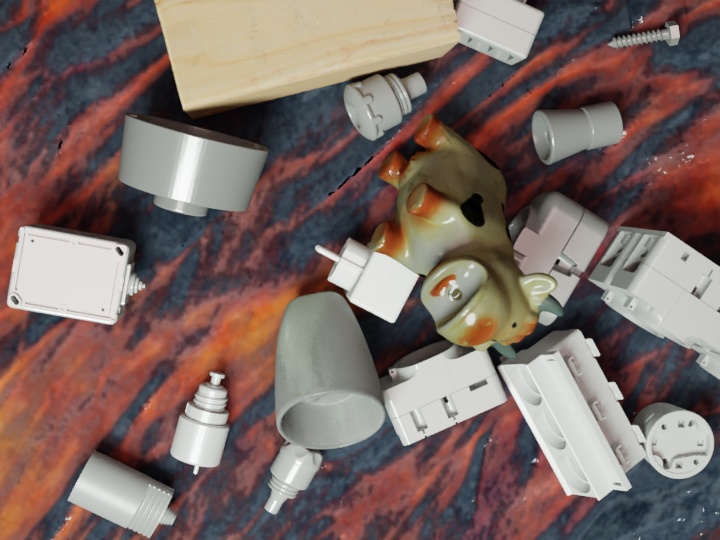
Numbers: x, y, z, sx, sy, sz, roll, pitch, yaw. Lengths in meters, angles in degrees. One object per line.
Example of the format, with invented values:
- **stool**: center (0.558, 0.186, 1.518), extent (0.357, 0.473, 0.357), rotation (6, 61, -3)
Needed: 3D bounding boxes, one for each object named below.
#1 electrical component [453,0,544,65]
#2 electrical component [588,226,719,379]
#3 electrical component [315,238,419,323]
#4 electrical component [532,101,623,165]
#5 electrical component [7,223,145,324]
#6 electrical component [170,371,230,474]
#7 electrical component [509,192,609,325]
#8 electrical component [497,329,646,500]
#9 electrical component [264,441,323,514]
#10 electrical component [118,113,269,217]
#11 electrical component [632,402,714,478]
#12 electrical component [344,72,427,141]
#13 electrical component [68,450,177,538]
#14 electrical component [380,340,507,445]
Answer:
- **electrical component**: center (0.109, -0.209, 0.837), extent (0.066, 0.047, 0.076), rotation (22, 92, -6)
- **electrical component**: center (0.280, 0.043, 0.843), extent (0.186, 0.105, 0.060), rotation (33, 91, -7)
- **electrical component**: center (0.000, 0.000, 0.835), extent (0.077, 0.066, 0.047), rotation (28, 92, -7)
- **electrical component**: center (0.175, -0.112, 0.855), extent (0.065, 0.044, 0.044), rotation (-13, 96, -9)
- **electrical component**: center (-0.211, 0.003, 0.818), extent (0.096, 0.061, 0.061), rotation (10, 94, -6)
- **electrical component**: center (-0.122, 0.118, 0.846), extent (0.040, 0.040, 0.078), rotation (15, 93, -6)
- **electrical component**: center (0.144, -0.012, 0.853), extent (0.059, 0.054, 0.095), rotation (30, 91, -7)
- **electrical component**: center (0.171, 0.112, 0.857), extent (0.063, 0.079, 0.121), rotation (-32, 97, -23)
- **electrical component**: center (-0.057, 0.166, 0.859), extent (0.035, 0.035, 0.061), rotation (29, 94, -7)
- **electrical component**: center (-0.127, -0.074, 0.800), extent (0.108, 0.108, 0.060), rotation (14, 99, -6)
- **electrical component**: center (0.253, 0.137, 0.878), extent (0.055, 0.047, 0.055), rotation (0, 95, -5)
- **electrical component**: center (0.022, -0.133, 0.838), extent (0.062, 0.048, 0.048), rotation (-28, 96, -10)
- **electrical component**: center (-0.182, 0.178, 0.844), extent (0.081, 0.043, 0.043), rotation (28, 92, -7)
- **electrical component**: center (0.062, 0.092, 0.856), extent (0.089, 0.050, 0.055), rotation (-23, 96, -3)
